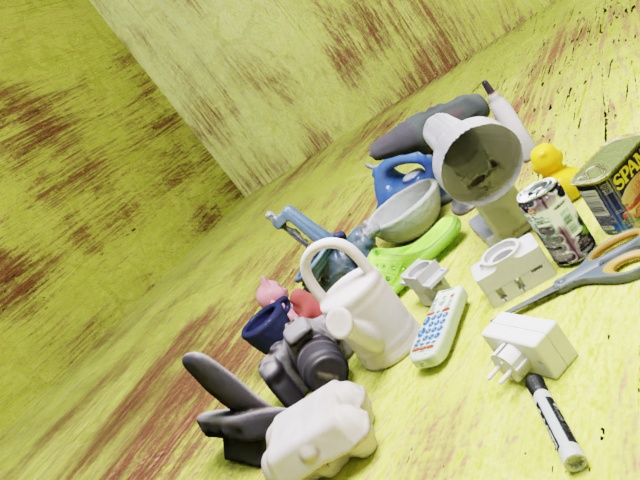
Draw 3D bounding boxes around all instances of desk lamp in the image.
[{"bbox_3d":[0.237,-0.094,0.861,0.118,0.214,0.203,-36,14,7],"label":"desk lamp"}]

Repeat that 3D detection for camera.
[{"bbox_3d":[-0.020,0.181,0.848,0.143,0.101,0.136,-39,14,-4],"label":"camera"}]

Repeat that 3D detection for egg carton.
[{"bbox_3d":[-0.002,0.237,0.687,0.150,0.069,0.107,-35,14,11],"label":"egg carton"}]

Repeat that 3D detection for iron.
[{"bbox_3d":[0.208,-0.141,1.238,0.119,0.141,0.257,-47,17,-33],"label":"iron"}]

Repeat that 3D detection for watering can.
[{"bbox_3d":[0.050,0.082,0.797,0.101,0.194,0.172,-37,14,1],"label":"watering can"}]

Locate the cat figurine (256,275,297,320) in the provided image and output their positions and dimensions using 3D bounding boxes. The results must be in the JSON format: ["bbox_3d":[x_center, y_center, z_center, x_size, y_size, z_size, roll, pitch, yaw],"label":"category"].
[{"bbox_3d":[-0.089,0.127,1.160,0.067,0.118,0.127,-38,14,-1],"label":"cat figurine"}]

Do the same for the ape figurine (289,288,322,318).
[{"bbox_3d":[-0.021,0.125,1.048,0.076,0.092,0.078,-23,20,44],"label":"ape figurine"}]

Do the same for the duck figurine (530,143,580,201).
[{"bbox_3d":[0.355,-0.106,0.874,0.077,0.086,0.104,-32,15,21],"label":"duck figurine"}]

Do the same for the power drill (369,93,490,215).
[{"bbox_3d":[0.236,-0.156,1.075,0.229,0.208,0.075,-37,14,4],"label":"power drill"}]

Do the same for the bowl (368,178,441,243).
[{"bbox_3d":[0.179,-0.046,1.142,0.167,0.075,0.167,-35,14,10],"label":"bowl"}]

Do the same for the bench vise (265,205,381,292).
[{"bbox_3d":[0.010,0.000,1.108,0.207,0.220,0.121,-35,14,10],"label":"bench vise"}]

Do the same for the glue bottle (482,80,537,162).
[{"bbox_3d":[0.358,-0.233,1.095,0.037,0.173,0.078,-33,15,18],"label":"glue bottle"}]

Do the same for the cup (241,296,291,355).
[{"bbox_3d":[-0.074,0.167,1.039,0.091,0.095,0.118,-22,21,47],"label":"cup"}]

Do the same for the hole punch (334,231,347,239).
[{"bbox_3d":[0.022,0.034,1.241,0.108,0.091,0.101,-38,14,-3],"label":"hole punch"}]

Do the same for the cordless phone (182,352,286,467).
[{"bbox_3d":[-0.138,0.226,0.820,0.147,0.185,0.094,-22,21,47],"label":"cordless phone"}]
